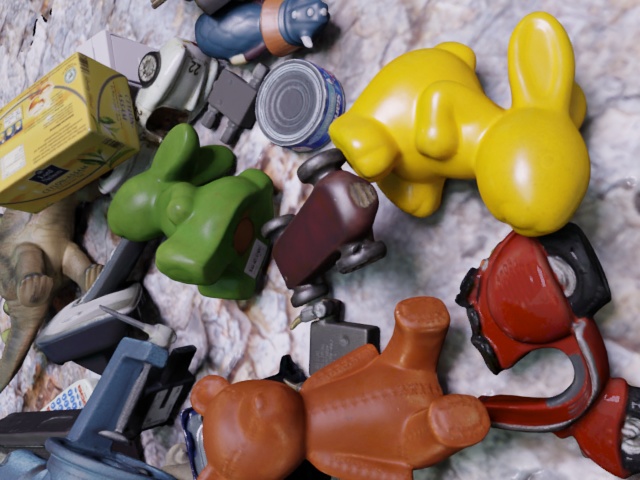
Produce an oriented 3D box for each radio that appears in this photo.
[{"bbox_3d":[-0.327,0.281,0.658,0.230,0.073,0.131,-11,94,23],"label":"radio"}]

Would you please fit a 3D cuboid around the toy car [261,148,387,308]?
[{"bbox_3d":[-0.001,-0.001,0.455,0.089,0.053,0.202,63,158,10],"label":"toy car"}]

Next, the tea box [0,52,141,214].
[{"bbox_3d":[-0.279,-0.106,0.566,0.170,0.068,0.098,-22,72,22],"label":"tea box"}]

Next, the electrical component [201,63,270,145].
[{"bbox_3d":[-0.091,-0.152,0.575,0.063,0.021,0.094,42,110,27],"label":"electrical component"}]

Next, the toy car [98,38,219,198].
[{"bbox_3d":[-0.184,-0.128,0.602,0.056,0.073,0.201,42,110,27],"label":"toy car"}]

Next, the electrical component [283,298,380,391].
[{"bbox_3d":[0.011,0.105,0.489,0.078,0.045,0.102,9,93,33],"label":"electrical component"}]

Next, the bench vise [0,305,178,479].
[{"bbox_3d":[-0.210,0.189,0.501,0.224,0.128,0.240,1,62,42],"label":"bench vise"}]

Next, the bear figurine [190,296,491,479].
[{"bbox_3d":[0.002,0.124,0.401,0.131,0.196,0.120,103,163,-48],"label":"bear figurine"}]

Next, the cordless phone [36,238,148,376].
[{"bbox_3d":[-0.225,0.043,0.599,0.184,0.088,0.147,-62,16,1],"label":"cordless phone"}]

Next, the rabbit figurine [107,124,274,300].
[{"bbox_3d":[-0.141,-0.034,0.539,0.170,0.121,0.159,14,85,23],"label":"rabbit figurine"}]

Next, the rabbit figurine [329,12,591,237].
[{"bbox_3d":[0.120,-0.070,0.385,0.162,0.121,0.173,-44,44,0],"label":"rabbit figurine"}]

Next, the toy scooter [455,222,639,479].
[{"bbox_3d":[0.151,0.083,0.387,0.135,0.075,0.184,-26,80,31],"label":"toy scooter"}]

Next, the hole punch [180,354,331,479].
[{"bbox_3d":[-0.062,0.191,0.496,0.092,0.116,0.142,-42,59,45],"label":"hole punch"}]

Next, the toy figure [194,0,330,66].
[{"bbox_3d":[-0.054,-0.212,0.532,0.155,0.058,0.064,5,127,29],"label":"toy figure"}]

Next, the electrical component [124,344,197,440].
[{"bbox_3d":[-0.182,0.157,0.594,0.048,0.075,0.119,33,110,28],"label":"electrical component"}]

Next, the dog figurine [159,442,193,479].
[{"bbox_3d":[-0.072,0.284,0.519,0.191,0.121,0.172,-12,86,18],"label":"dog figurine"}]

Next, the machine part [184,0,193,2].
[{"bbox_3d":[-0.129,-0.325,0.521,0.179,0.179,0.056,-43,65,24],"label":"machine part"}]

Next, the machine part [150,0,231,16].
[{"bbox_3d":[-0.060,-0.290,0.499,0.243,0.079,0.079,-33,71,6],"label":"machine part"}]

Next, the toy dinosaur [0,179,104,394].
[{"bbox_3d":[-0.370,0.020,0.705,0.199,0.105,0.471,16,88,39],"label":"toy dinosaur"}]
